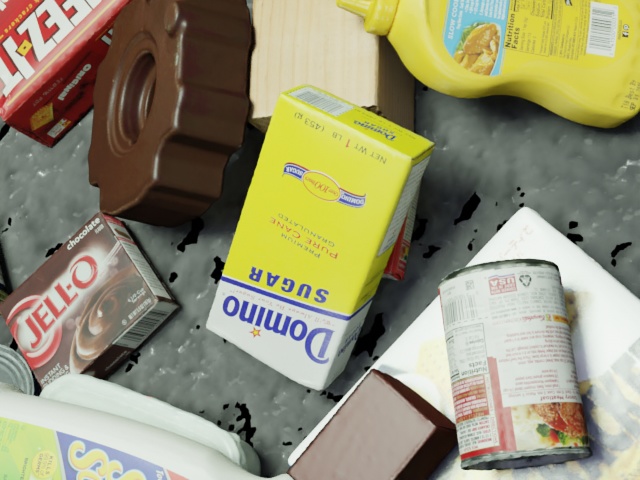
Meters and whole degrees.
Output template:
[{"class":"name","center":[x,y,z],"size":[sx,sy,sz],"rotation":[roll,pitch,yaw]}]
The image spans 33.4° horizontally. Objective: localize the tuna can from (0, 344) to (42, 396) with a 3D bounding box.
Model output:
[{"class":"tuna can","center":[-0.244,0.120,0.777],"size":[0.086,0.034,0.086],"rotation":[-3,63,6]}]

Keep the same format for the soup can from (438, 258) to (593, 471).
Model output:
[{"class":"soup can","center":[0.102,0.068,0.568],"size":[0.069,0.068,0.102],"rotation":[-12,72,19]}]

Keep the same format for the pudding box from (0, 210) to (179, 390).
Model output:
[{"class":"pudding box","center":[-0.169,0.050,0.774],"size":[0.113,0.039,0.090],"rotation":[-41,65,8]}]

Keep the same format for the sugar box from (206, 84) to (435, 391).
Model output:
[{"class":"sugar box","center":[-0.004,0.001,0.666],"size":[0.093,0.048,0.176],"rotation":[28,117,16]}]

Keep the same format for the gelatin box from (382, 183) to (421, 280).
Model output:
[{"class":"gelatin box","center":[0.018,-0.016,0.719],"size":[0.089,0.030,0.073],"rotation":[8,81,24]}]

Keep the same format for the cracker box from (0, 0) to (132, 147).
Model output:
[{"class":"cracker box","center":[-0.228,-0.208,0.846],"size":[0.164,0.072,0.214],"rotation":[-43,66,8]}]

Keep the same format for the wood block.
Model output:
[{"class":"wood block","center":[0.012,-0.169,0.727],"size":[0.090,0.090,0.206],"rotation":[-3,76,22]}]

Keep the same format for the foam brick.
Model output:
[{"class":"foam brick","center":[0.031,0.118,0.593],"size":[0.051,0.053,0.078],"rotation":[41,93,27]}]

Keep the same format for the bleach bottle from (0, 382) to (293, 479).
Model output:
[{"class":"bleach bottle","center":[-0.101,0.152,0.639],"size":[0.251,0.068,0.102],"rotation":[6,81,17]}]

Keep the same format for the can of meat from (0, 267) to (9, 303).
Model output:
[{"class":"can of meat","center":[-0.296,0.025,0.819],"size":[0.102,0.057,0.084],"rotation":[-23,66,6]}]

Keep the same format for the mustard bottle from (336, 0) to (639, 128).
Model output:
[{"class":"mustard bottle","center":[0.104,-0.131,0.648],"size":[0.191,0.058,0.096],"rotation":[10,80,-9]}]
